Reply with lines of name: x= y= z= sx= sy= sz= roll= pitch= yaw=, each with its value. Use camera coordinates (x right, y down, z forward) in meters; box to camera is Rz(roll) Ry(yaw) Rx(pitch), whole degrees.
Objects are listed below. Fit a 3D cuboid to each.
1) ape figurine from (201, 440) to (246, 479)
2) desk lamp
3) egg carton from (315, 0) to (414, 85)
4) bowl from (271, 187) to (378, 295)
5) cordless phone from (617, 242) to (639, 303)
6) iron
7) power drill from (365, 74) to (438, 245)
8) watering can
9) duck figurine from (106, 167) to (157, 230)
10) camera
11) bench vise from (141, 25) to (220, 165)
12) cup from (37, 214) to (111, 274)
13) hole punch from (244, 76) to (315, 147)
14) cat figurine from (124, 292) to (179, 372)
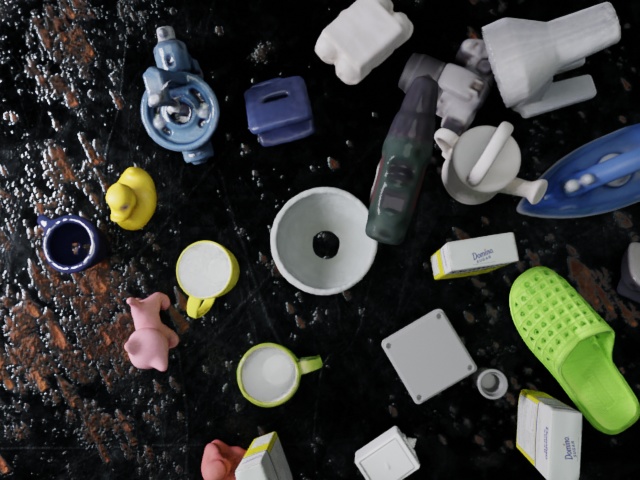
ape figurine: x=-0.152 y=0.349 z=0.880 sx=0.076 sy=0.092 sz=0.078 roll=-34 pitch=83 yaw=0
desk lamp: x=0.330 y=-0.264 z=0.844 sx=0.203 sy=0.213 sz=0.118 roll=-17 pitch=84 yaw=2
egg carton: x=0.071 y=-0.331 z=0.939 sx=0.150 sy=0.069 sz=0.107 roll=-42 pitch=83 yaw=-1
bowl: x=0.008 y=0.003 z=0.910 sx=0.167 sy=0.075 sz=0.167 roll=0 pitch=85 yaw=4
cordless phone: x=0.526 y=0.057 z=0.815 sx=0.147 sy=0.185 sz=0.094 roll=20 pitch=86 yaw=6
iron: x=0.433 y=-0.101 z=0.858 sx=0.258 sy=0.141 sz=0.118 roll=-23 pitch=83 yaw=2
power drill: x=0.119 y=-0.103 z=0.845 sx=0.075 sy=0.208 sz=0.230 roll=14 pitch=86 yaw=5
watering can: x=0.250 y=-0.114 z=0.845 sx=0.172 sy=0.194 sz=0.101 roll=12 pitch=86 yaw=5
duck figurine: x=-0.315 y=-0.071 z=0.933 sx=0.077 sy=0.086 sz=0.105 roll=9 pitch=85 yaw=5
camera: x=0.205 y=-0.260 z=0.908 sx=0.136 sy=0.101 sz=0.143 roll=27 pitch=87 yaw=6
bench vise: x=-0.236 y=-0.232 z=0.875 sx=0.121 sy=0.220 sz=0.207 roll=-31 pitch=83 yaw=1
cup: x=-0.393 y=0.003 z=0.927 sx=0.117 sy=0.095 sz=0.092 roll=36 pitch=88 yaw=6
hole punch: x=-0.069 y=-0.215 z=0.927 sx=0.108 sy=0.091 sz=0.101 roll=-15 pitch=84 yaw=2
cat figurine: x=-0.271 y=0.146 z=0.894 sx=0.067 sy=0.118 sz=0.128 roll=-19 pitch=84 yaw=2
